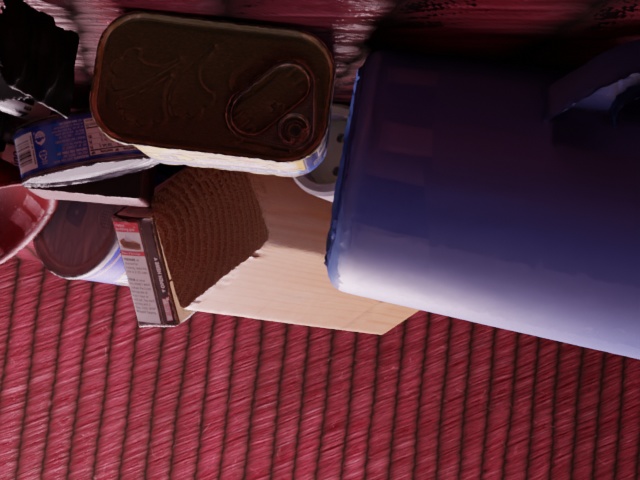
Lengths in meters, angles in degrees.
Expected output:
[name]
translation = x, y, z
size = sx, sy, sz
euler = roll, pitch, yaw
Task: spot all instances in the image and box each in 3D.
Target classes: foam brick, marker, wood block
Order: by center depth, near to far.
[marker]
translation = -0.195, -0.087, 0.586
size = 0.020, 0.020, 0.121
euler = 3, 174, 28
[foam brick]
translation = -0.151, -0.053, 0.716
size = 0.078, 0.053, 0.051
euler = 5, 175, 3
[wood block]
translation = -0.005, 0.002, 0.755
size = 0.091, 0.090, 0.205
euler = -37, 148, 31

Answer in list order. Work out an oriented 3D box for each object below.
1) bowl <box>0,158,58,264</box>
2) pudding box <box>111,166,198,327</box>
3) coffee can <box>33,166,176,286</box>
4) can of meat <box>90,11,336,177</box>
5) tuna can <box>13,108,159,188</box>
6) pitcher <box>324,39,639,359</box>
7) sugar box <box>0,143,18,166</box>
[bowl]
translation = -0.271, -0.016, 0.759
size = 0.162, 0.055, 0.162
euler = -31, 169, -7
[pudding box]
translation = -0.100, 0.001, 0.793
size = 0.039, 0.090, 0.113
euler = 0, -156, 26
[coffee can]
translation = -0.145, -0.012, 0.863
size = 0.103, 0.103, 0.140
euler = 2, 173, 36
[can of meat]
translation = -0.044, -0.062, 0.487
size = 0.102, 0.057, 0.084
euler = 7, 177, 2
[tuna can]
translation = -0.140, -0.056, 0.644
size = 0.086, 0.034, 0.086
euler = -11, 179, 0
[pitcher]
translation = 0.130, -0.018, 0.458
size = 0.243, 0.149, 0.145
euler = 10, -171, 0
[sugar box]
translation = -0.234, -0.041, 0.926
size = 0.094, 0.048, 0.175
euler = -8, 169, 37
